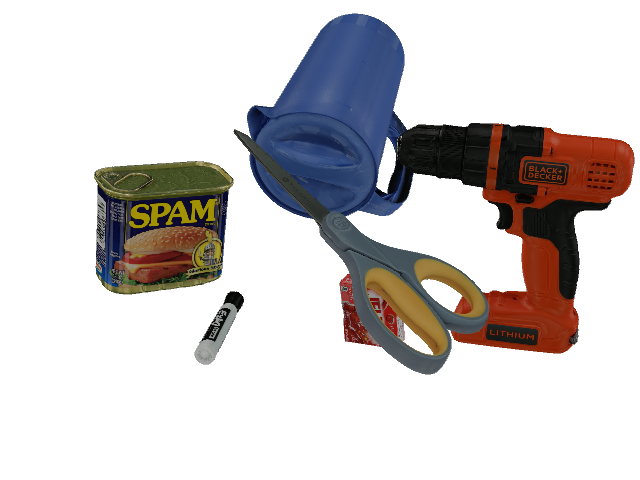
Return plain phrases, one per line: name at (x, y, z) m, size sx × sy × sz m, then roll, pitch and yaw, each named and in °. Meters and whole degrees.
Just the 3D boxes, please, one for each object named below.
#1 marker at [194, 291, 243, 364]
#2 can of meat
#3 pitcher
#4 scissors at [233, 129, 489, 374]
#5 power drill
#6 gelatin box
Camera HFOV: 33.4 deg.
marker at (-0.095, 0.081, 1.017) m, size 0.020 × 0.020 × 0.121 m, roll 0°, pitch 23°, yaw 11°
can of meat at (-0.121, -0.010, 0.818) m, size 0.101 × 0.084 × 0.057 m, roll -6°, pitch 27°, yaw -28°
pitcher at (0.028, -0.138, 1.155) m, size 0.145 × 0.149 × 0.242 m, roll -1°, pitch 38°, yaw 19°
scissors at (0.029, -0.003, 0.650) m, size 0.096 × 0.202 × 0.016 m, roll -7°, pitch -40°, yaw -35°
power drill at (0.149, -0.004, 0.868) m, size 0.184 × 0.188 × 0.057 m, roll 7°, pitch 28°, yaw 12°
gelatin box at (0.065, 0.088, 1.330) m, size 0.073 × 0.089 × 0.030 m, roll 7°, pitch 29°, yaw 23°
